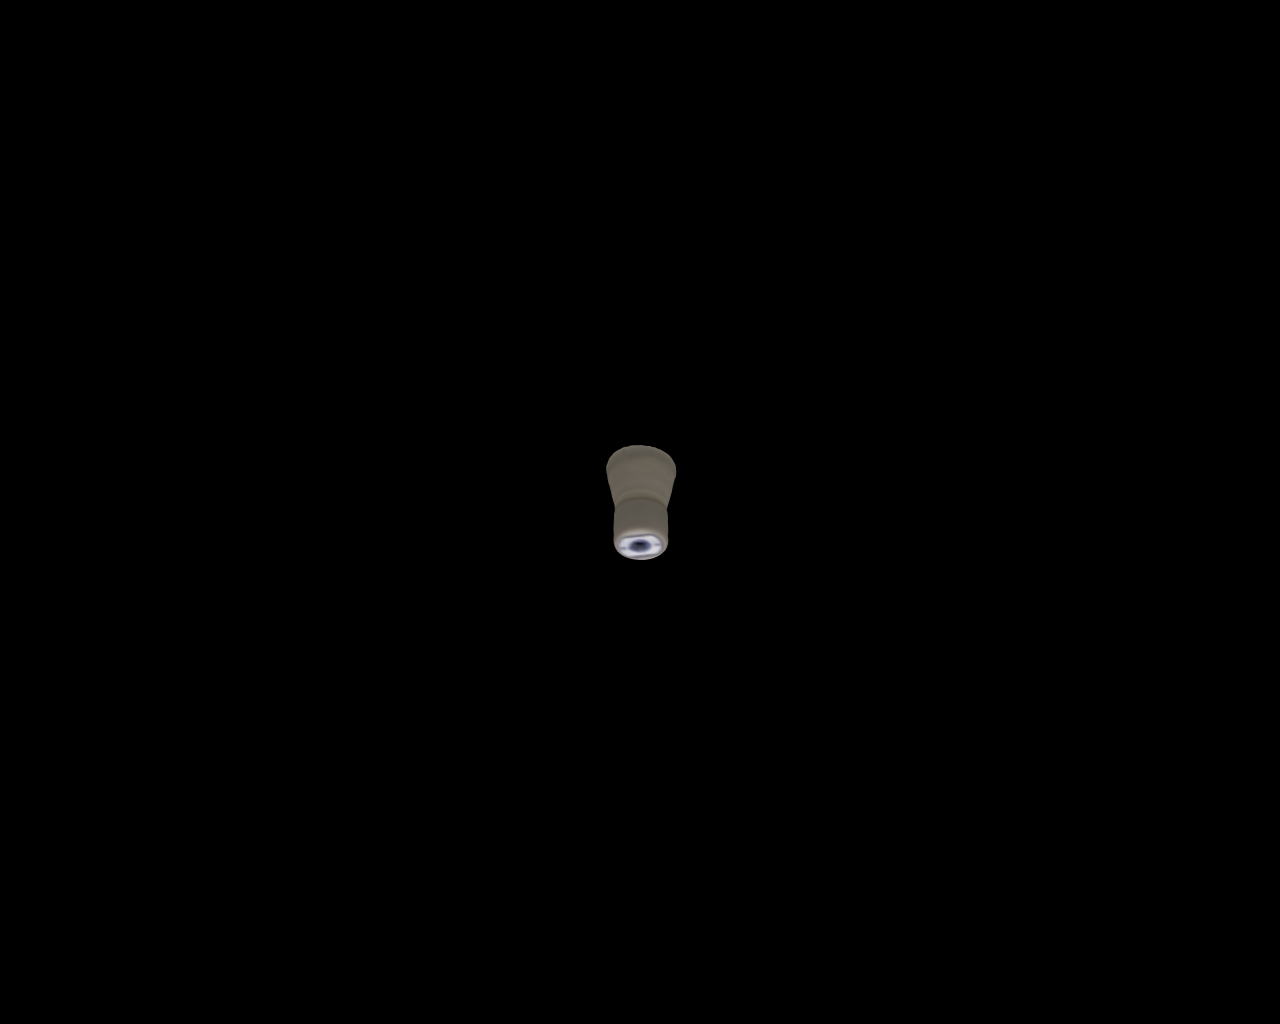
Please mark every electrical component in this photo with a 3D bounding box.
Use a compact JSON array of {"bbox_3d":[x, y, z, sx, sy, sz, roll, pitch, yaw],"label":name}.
[{"bbox_3d":[0.001,-0.003,0.650,0.044,0.065,0.044,0,-39,0],"label":"electrical component"}]
